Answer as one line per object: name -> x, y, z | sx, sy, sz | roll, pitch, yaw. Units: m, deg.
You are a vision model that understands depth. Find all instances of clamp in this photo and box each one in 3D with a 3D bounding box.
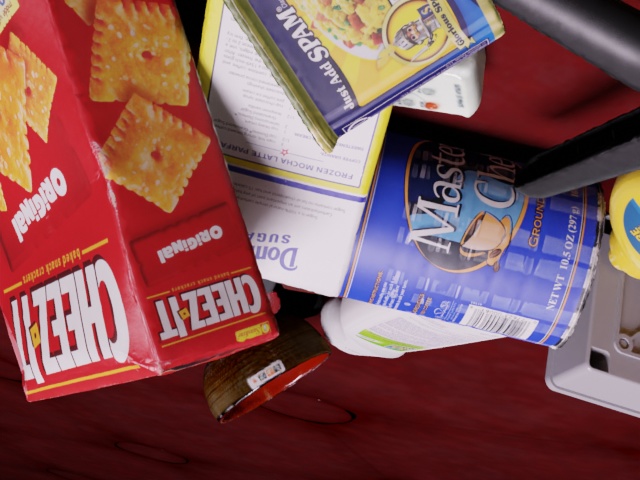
clamp -> 0.149, -0.066, 0.442 | 0.210, 0.036, 0.164 | 10, 149, 40
clamp -> -0.078, 0.062, 0.966 | 0.120, 0.039, 0.172 | 25, 150, -11

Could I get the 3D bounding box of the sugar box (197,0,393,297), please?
sugar box -> -0.014, -0.060, 0.507 | 0.093, 0.048, 0.176 | 15, 129, -1

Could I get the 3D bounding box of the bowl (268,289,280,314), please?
bowl -> -0.103, 0.009, 0.824 | 0.162, 0.055, 0.162 | 12, 158, 5

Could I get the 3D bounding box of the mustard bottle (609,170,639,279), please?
mustard bottle -> 0.209, -0.018, 0.562 | 0.096, 0.058, 0.192 | 32, 157, -5

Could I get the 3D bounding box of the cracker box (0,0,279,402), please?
cracker box -> -0.118, -0.036, 0.516 | 0.071, 0.214, 0.164 | -15, 178, -36

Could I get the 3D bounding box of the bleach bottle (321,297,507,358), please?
bleach bottle -> 0.060, 0.050, 0.820 | 0.102, 0.068, 0.251 | 22, 159, -19

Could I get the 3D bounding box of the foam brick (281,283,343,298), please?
foam brick -> -0.005, 0.001, 0.751 | 0.053, 0.051, 0.078 | 8, 158, 17

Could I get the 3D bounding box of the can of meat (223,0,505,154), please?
can of meat -> 0.011, -0.099, 0.409 | 0.084, 0.057, 0.102 | -31, 112, 9

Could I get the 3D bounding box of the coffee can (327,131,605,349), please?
coffee can -> 0.081, -0.002, 0.622 | 0.140, 0.102, 0.103 | 13, 159, 0
